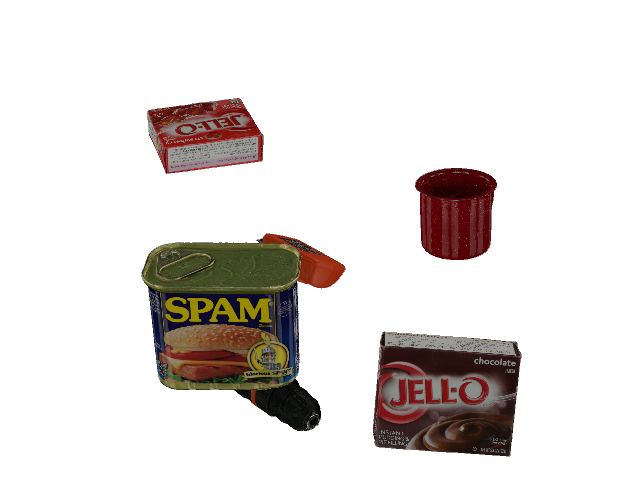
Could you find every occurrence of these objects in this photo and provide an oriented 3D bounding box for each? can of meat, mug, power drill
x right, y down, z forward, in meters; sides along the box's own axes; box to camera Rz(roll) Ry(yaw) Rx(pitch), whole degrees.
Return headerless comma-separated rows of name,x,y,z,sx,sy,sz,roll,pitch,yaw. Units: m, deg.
can of meat,-0.063,0.051,0.710,0.102,0.084,0.057,0,29,2
mug,0.165,-0.034,1.246,0.093,0.081,0.117,17,33,36
power drill,-0.041,0.099,1.197,0.057,0.188,0.185,13,12,-47

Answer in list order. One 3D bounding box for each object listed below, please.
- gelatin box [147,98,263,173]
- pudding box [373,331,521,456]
gelatin box,-0.102,-0.093,0.939,0.089,0.030,0.073,-10,36,-16
pudding box,0.102,0.124,0.866,0.113,0.090,0.039,3,19,1
